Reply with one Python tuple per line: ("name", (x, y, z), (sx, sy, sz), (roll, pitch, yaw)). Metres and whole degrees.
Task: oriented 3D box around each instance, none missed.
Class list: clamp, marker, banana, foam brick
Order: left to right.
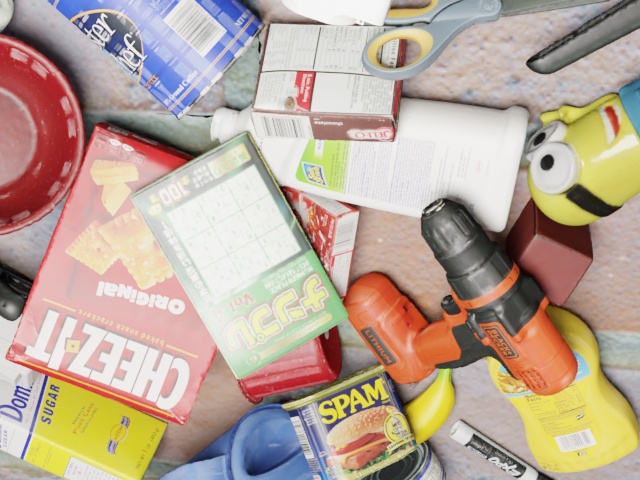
("clamp", (-0.320, 0.027, 0.977), (0.171, 0.120, 0.039), (29, 84, -2))
("banana", (0.053, 0.174, 1.021), (0.198, 0.037, 0.069), (-25, 82, 20))
("marker", (0.178, 0.212, 1.022), (0.121, 0.020, 0.020), (33, 120, -7))
("foam brick", (0.186, 0.007, 0.872), (0.053, 0.078, 0.051), (25, 119, -3))
("clamp", (0.253, -0.203, 0.758), (0.210, 0.036, 0.164), (-1, 109, 4))

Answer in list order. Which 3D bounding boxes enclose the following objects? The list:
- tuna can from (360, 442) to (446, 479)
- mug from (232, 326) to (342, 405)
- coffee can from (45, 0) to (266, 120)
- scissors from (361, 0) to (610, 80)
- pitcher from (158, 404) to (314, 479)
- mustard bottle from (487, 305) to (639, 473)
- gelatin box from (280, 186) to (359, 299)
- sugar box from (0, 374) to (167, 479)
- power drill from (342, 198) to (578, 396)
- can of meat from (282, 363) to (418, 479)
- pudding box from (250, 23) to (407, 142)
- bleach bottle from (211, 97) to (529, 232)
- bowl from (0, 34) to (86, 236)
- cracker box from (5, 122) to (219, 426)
("tuna can", (0.074, 0.228, 1.014), (0.086, 0.086, 0.033), (-25, 110, 23))
("mug", (-0.026, 0.102, 0.971), (0.081, 0.093, 0.117), (-14, 138, 14))
("coffee can", (-0.127, -0.177, 0.822), (0.140, 0.102, 0.103), (42, 119, -12))
("scissors", (0.116, -0.157, 0.800), (0.202, 0.096, 0.016), (8, 159, 10))
("pitcher", (-0.101, 0.261, 1.023), (0.149, 0.144, 0.243), (46, 131, -6))
("mustard bottle", (0.202, 0.115, 0.940), (0.096, 0.058, 0.191), (-20, 113, 27))
("gelatin box", (-0.006, 0.001, 0.916), (0.073, 0.030, 0.089), (34, 128, 38))
("sugar box", (-0.249, 0.186, 1.056), (0.176, 0.093, 0.048), (26, 120, -4))
("power drill", (0.099, 0.055, 0.878), (0.184, 0.057, 0.188), (54, 149, -14))
("can of meat", (0.029, 0.167, 0.959), (0.058, 0.102, 0.084), (-31, 80, 65))
("pudding box", (0.008, -0.124, 0.829), (0.113, 0.090, 0.039), (4, 151, 9))
("bleach bottle", (0.035, -0.078, 0.867), (0.251, 0.068, 0.103), (12, 118, 8))
("bowl", (-0.272, -0.084, 0.859), (0.162, 0.055, 0.162), (-1, 93, -17))
("cracker box", (-0.149, 0.028, 0.905), (0.164, 0.072, 0.214), (22, 94, -7))
